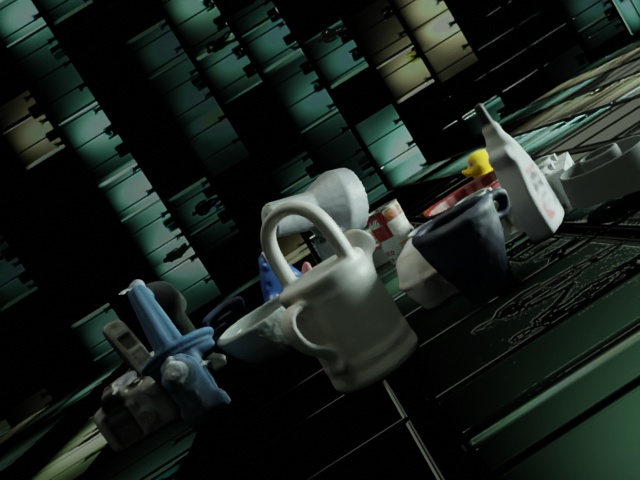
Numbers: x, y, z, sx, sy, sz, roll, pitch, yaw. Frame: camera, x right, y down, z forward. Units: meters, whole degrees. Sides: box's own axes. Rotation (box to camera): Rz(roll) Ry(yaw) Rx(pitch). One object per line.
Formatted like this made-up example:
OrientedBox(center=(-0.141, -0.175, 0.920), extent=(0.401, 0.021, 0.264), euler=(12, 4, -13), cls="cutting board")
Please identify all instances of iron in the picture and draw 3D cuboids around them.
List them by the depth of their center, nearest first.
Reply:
OrientedBox(center=(-0.100, 0.086, 1.304), extent=(0.119, 0.141, 0.258), euler=(-33, 4, -8), cls="iron")

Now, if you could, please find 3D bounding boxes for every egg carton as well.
OrientedBox(center=(0.152, 0.022, 0.700), extent=(0.107, 0.069, 0.150), euler=(-30, 4, 21), cls="egg carton")

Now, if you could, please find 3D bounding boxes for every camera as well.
OrientedBox(center=(-0.288, 0.258, 0.957), extent=(0.143, 0.101, 0.137), euler=(-31, 4, 11), cls="camera")

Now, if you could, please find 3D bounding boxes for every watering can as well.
OrientedBox(center=(0.010, 0.046, 0.594), extent=(0.101, 0.194, 0.173), euler=(-31, 5, 16), cls="watering can")

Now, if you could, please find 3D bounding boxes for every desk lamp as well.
OrientedBox(center=(0.009, 0.003, 0.972), extent=(0.204, 0.213, 0.117), euler=(-35, 5, -31), cls="desk lamp")

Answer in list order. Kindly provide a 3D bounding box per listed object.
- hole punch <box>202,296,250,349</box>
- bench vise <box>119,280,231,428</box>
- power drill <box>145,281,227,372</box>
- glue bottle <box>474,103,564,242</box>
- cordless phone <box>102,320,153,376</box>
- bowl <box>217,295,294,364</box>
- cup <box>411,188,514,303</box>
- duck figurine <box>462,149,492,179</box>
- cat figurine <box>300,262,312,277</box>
OrientedBox(center=(-0.209, 0.186, 1.291), extent=(0.109, 0.091, 0.101), euler=(-33, 5, -18), cls="hole punch")
OrientedBox(center=(-0.207, 0.147, 0.833), extent=(0.122, 0.220, 0.207), euler=(-34, 5, -28), cls="bench vise")
OrientedBox(center=(-0.265, 0.168, 1.098), extent=(0.076, 0.208, 0.229), euler=(-33, 4, -11), cls="power drill")
OrientedBox(center=(0.229, -0.086, 0.680), extent=(0.037, 0.173, 0.078), euler=(-29, 6, 37), cls="glue bottle")
OrientedBox(center=(-0.351, 0.229, 1.179), extent=(0.094, 0.185, 0.148), euler=(-30, 5, 25), cls="cordless phone")
OrientedBox(center=(-0.074, 0.143, 0.902), extent=(0.167, 0.075, 0.167), euler=(-32, 4, 3), cls="bowl")
OrientedBox(center=(0.165, 0.008, 0.590), extent=(0.118, 0.095, 0.091), euler=(-33, 5, -18), cls="cup")
OrientedBox(center=(0.337, -0.143, 1.156), extent=(0.104, 0.086, 0.078), euler=(-31, 5, 18), cls="duck figurine")
OrientedBox(center=(0.010, 0.081, 0.723), extent=(0.067, 0.118, 0.127), euler=(-35, 5, -33), cls="cat figurine")
